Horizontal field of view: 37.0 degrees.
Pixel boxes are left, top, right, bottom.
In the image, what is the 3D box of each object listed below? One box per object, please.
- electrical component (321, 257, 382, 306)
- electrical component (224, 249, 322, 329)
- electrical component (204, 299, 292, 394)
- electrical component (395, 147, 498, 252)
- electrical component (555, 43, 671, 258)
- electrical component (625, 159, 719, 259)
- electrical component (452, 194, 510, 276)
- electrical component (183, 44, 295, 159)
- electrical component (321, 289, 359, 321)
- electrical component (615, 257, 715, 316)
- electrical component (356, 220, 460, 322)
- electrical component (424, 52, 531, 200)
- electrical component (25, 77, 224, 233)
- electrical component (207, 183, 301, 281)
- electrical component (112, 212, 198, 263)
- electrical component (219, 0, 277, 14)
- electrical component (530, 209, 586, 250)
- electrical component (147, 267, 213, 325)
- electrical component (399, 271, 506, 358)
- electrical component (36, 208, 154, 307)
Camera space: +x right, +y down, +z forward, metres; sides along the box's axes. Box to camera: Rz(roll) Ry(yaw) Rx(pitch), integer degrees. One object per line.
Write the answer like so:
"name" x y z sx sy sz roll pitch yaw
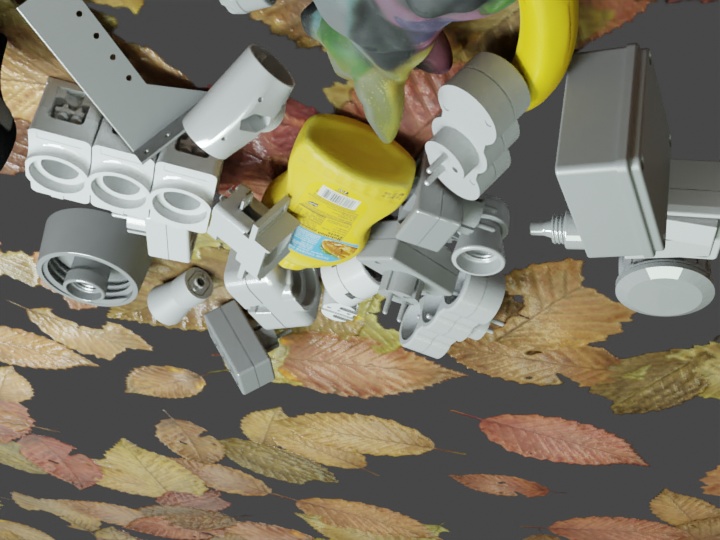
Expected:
"electrical component" 0.000 0.000 0.979 0.047 0.055 0.055 -25 135 38
"electrical component" -0.078 0.013 1.022 0.059 0.053 0.095 -7 145 25
"electrical component" -0.108 0.071 1.115 0.076 0.083 0.047 -27 150 -13
"electrical component" 0.075 -0.051 0.862 0.077 0.065 0.047 17 148 -13
"electrical component" 0.178 -0.080 0.745 0.056 0.108 0.108 -3 147 25
"electrical component" 0.232 -0.046 0.830 0.096 0.061 0.061 4 148 9
"electrical component" 0.102 -0.029 0.900 0.045 0.055 0.045 7 149 4
"electrical component" -0.081 -0.123 0.802 0.077 0.043 0.079 -44 164 19
"electrical component" -0.016 0.021 1.024 0.040 0.046 0.040 7 149 5
"electrical component" 0.258 0.002 0.909 0.080 0.051 0.080 7 149 5
"electrical component" 0.039 0.007 0.943 0.083 0.075 0.047 30 161 -38
"electrical component" 0.072 -0.089 0.767 0.052 0.074 0.138 41 163 14
"electrical component" -0.190 -0.088 0.882 0.150 0.061 0.089 14 148 -7
"electrical component" -0.089 -0.034 0.881 0.064 0.042 0.081 39 145 9
"electrical component" -0.185 -0.048 0.959 0.077 0.047 0.065 11 149 -1
"electrical component" -0.062 -0.190 0.707 0.061 0.035 0.035 -7 145 23
"electrical component" 0.172 -0.034 0.892 0.061 0.035 0.035 2 148 18
"electrical component" -0.178 0.024 1.082 0.044 0.044 0.065 31 138 -30
"electrical component" 0.101 0.043 1.021 0.074 0.052 0.138 21 147 -17
"electrical component" -0.259 -0.005 1.038 0.108 0.060 0.108 7 149 4
